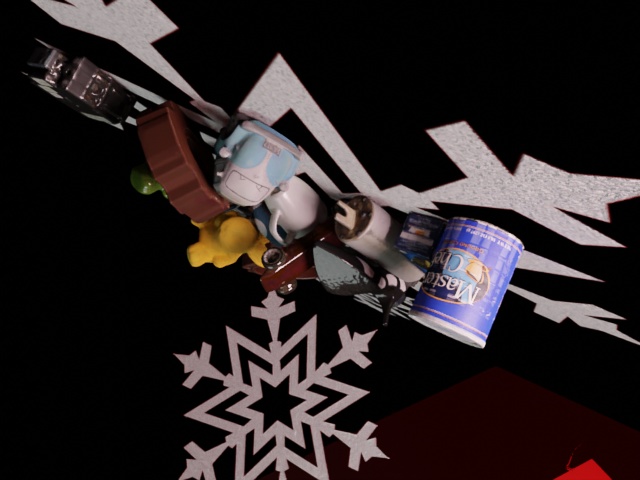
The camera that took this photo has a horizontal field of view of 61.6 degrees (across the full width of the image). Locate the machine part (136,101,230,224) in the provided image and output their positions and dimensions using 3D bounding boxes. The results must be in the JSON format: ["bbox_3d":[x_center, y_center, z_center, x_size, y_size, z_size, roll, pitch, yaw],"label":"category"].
[{"bbox_3d":[-0.192,-0.112,0.773,0.179,0.056,0.179,63,-174,-12],"label":"machine part"}]

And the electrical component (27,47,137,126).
[{"bbox_3d":[-0.363,-0.232,0.806,0.115,0.058,0.134,17,168,33],"label":"electrical component"}]

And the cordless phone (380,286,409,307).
[{"bbox_3d":[0.120,0.086,1.313,0.184,0.088,0.146,30,171,-7],"label":"cordless phone"}]

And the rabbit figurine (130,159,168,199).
[{"bbox_3d":[-0.224,-0.108,0.950,0.170,0.121,0.159,23,179,31],"label":"rabbit figurine"}]

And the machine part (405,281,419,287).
[{"bbox_3d":[0.133,0.040,1.043,0.139,0.039,0.084,37,-174,26],"label":"machine part"}]

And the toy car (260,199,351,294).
[{"bbox_3d":[-0.014,0.010,0.866,0.053,0.202,0.089,48,167,34],"label":"toy car"}]

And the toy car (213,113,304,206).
[{"bbox_3d":[-0.102,-0.099,0.727,0.109,0.103,0.162,30,168,-26],"label":"toy car"}]

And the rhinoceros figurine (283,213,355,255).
[{"bbox_3d":[-0.002,-0.003,1.045,0.073,0.112,0.191,11,-166,-38],"label":"rhinoceros figurine"}]

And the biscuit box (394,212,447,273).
[{"bbox_3d":[0.189,0.029,0.821,0.063,0.059,0.202,18,170,39],"label":"biscuit box"}]

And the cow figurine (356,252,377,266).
[{"bbox_3d":[0.090,0.038,1.135,0.167,0.068,0.098,23,166,-11],"label":"cow figurine"}]

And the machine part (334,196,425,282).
[{"bbox_3d":[0.104,0.001,0.843,0.243,0.079,0.079,30,170,-39],"label":"machine part"}]

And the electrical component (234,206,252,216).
[{"bbox_3d":[-0.177,-0.086,1.212,0.075,0.047,0.119,19,168,38],"label":"electrical component"}]

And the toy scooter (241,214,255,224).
[{"bbox_3d":[-0.178,-0.053,1.315,0.135,0.075,0.184,22,176,-19],"label":"toy scooter"}]

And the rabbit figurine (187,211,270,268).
[{"bbox_3d":[-0.163,0.002,1.011,0.162,0.122,0.173,19,166,-20],"label":"rabbit figurine"}]

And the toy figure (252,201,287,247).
[{"bbox_3d":[-0.101,-0.060,0.953,0.064,0.058,0.154,-24,106,44],"label":"toy figure"}]

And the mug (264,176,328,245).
[{"bbox_3d":[-0.053,-0.053,0.881,0.081,0.109,0.107,18,158,40],"label":"mug"}]

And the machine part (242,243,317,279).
[{"bbox_3d":[-0.064,0.035,1.240,0.201,0.087,0.201,11,165,-34],"label":"machine part"}]

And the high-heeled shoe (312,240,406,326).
[{"bbox_3d":[0.072,0.038,0.898,0.086,0.145,0.248,-17,132,28],"label":"high-heeled shoe"}]
